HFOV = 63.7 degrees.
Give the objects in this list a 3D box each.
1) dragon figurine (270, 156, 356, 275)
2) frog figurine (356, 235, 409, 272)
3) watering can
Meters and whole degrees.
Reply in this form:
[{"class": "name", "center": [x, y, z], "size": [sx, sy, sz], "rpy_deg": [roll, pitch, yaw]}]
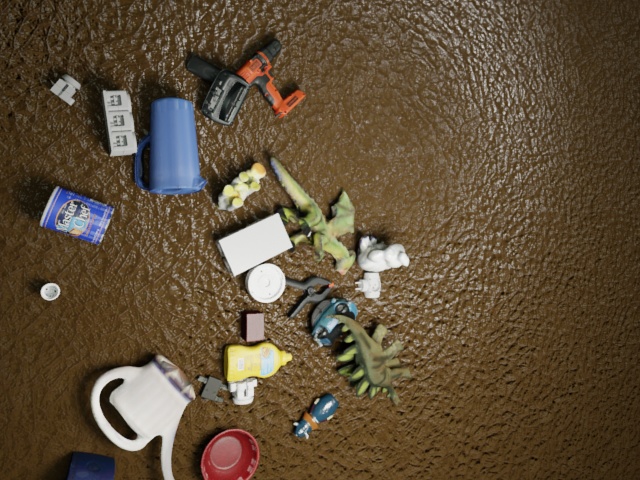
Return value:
[{"class": "dragon figurine", "center": [0.005, -0.078, 1.546], "size": [0.245, 0.121, 0.408], "rpy_deg": [-24, 100, -41]}, {"class": "frog figurine", "center": [0.196, 0.057, 1.571], "size": [0.123, 0.161, 0.135], "rpy_deg": [-57, 150, -5]}, {"class": "watering can", "center": [-0.413, 0.446, 1.308], "size": [0.227, 0.103, 0.345], "rpy_deg": [-42, 103, -21]}]
